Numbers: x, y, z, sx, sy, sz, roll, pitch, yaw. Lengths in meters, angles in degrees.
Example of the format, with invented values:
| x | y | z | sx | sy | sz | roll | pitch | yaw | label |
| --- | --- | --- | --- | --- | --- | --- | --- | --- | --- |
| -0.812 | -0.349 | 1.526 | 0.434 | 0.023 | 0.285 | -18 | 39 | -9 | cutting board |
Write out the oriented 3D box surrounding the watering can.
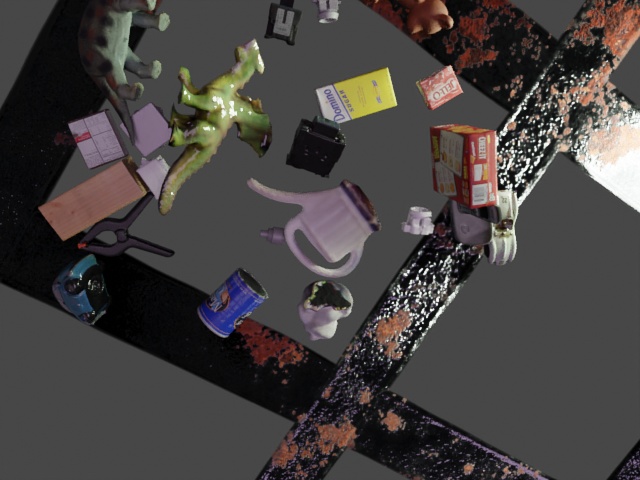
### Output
| x | y | z | sx | sy | sz | roll | pitch | yaw | label |
| --- | --- | --- | --- | --- | --- | --- | --- | --- | --- |
| 0.004 | -0.062 | 1.226 | 0.224 | 0.105 | 0.343 | -37 | 114 | 1 | watering can |

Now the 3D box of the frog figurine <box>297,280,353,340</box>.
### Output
| x | y | z | sx | sy | sz | roll | pitch | yaw | label |
| --- | --- | --- | --- | --- | --- | --- | --- | --- | --- |
| 0.013 | 0.181 | 1.313 | 0.138 | 0.125 | 0.155 | -14 | 143 | -13 | frog figurine |

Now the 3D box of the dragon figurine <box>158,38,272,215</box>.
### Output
| x | y | z | sx | sy | sz | roll | pitch | yaw | label |
| --- | --- | --- | --- | --- | --- | --- | --- | --- | --- |
| -0.212 | -0.244 | 1.139 | 0.242 | 0.123 | 0.408 | 8 | 97 | -29 | dragon figurine |
